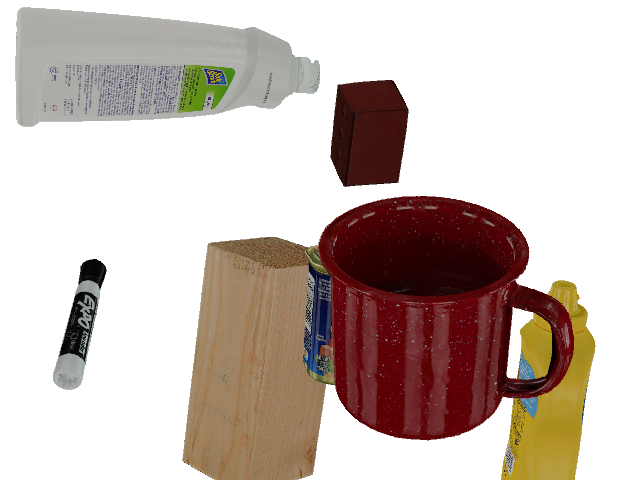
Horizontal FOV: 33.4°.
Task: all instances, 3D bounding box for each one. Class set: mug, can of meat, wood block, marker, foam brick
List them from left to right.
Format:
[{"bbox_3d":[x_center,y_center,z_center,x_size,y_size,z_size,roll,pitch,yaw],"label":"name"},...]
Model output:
[{"bbox_3d":[-0.165,0.054,0.737,0.020,0.020,0.121,0,37,-1],"label":"marker"},{"bbox_3d":[-0.053,0.109,0.958,0.090,0.206,0.090,18,16,39],"label":"wood block"},{"bbox_3d":[0.042,-0.094,0.936,0.051,0.078,0.053,-4,36,-13],"label":"foam brick"},{"bbox_3d":[0.039,0.050,0.734,0.102,0.084,0.057,0,16,-13],"label":"can of meat"},{"bbox_3d":[0.057,0.039,0.486,0.117,0.081,0.093,12,32,22],"label":"mug"}]

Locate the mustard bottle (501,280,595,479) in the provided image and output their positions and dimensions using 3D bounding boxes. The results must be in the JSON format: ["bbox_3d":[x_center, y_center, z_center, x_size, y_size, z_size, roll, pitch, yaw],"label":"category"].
[{"bbox_3d":[0.184,0.123,0.857,0.058,0.192,0.096,3,20,2],"label":"mustard bottle"}]

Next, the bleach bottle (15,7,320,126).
[{"bbox_3d":[-0.127,-0.140,0.901,0.250,0.068,0.103,1,-33,-15],"label":"bleach bottle"}]
